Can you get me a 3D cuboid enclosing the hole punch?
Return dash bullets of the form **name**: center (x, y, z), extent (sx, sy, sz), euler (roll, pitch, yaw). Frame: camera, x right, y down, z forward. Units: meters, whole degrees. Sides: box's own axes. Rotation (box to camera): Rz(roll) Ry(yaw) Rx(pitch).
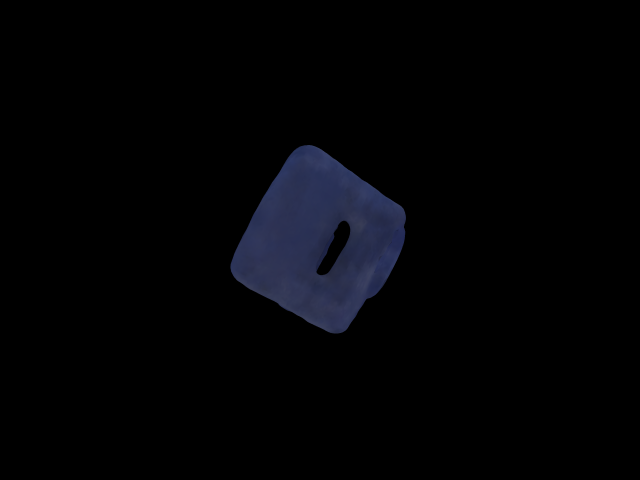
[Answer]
- **hole punch**: center (0.004, 0.001, 0.400), extent (0.101, 0.091, 0.109), euler (28, 83, 4)
